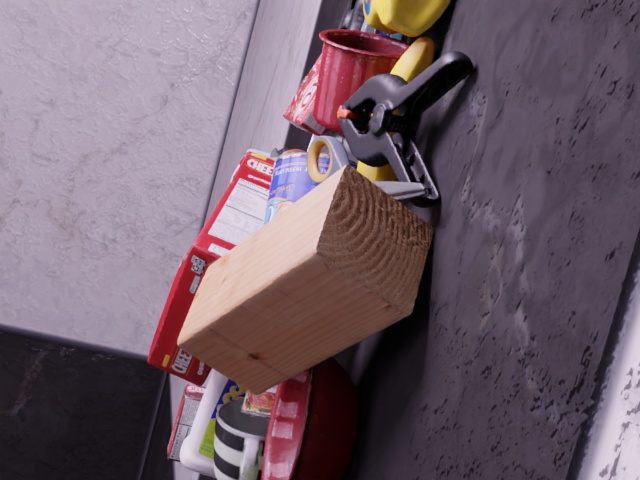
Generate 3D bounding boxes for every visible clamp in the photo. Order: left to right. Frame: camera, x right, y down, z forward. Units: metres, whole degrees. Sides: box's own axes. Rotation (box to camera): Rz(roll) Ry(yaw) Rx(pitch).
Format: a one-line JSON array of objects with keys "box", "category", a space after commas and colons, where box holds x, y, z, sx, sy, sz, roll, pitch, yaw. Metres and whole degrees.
[{"box": [0.046, -0.248, 1.196, 0.165, 0.036, 0.210, 120, 169, -58], "category": "clamp"}, {"box": [0.062, -0.086, 0.870, 0.172, 0.039, 0.120, 3, 77, 65], "category": "clamp"}]

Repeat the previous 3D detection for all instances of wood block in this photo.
[{"box": [-0.016, 0.039, 0.847, 0.207, 0.090, 0.090, -34, 28, 47], "category": "wood block"}]

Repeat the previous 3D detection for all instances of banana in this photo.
[{"box": [0.063, -0.079, 0.940, 0.070, 0.037, 0.198, 2, 80, 58], "category": "banana"}]

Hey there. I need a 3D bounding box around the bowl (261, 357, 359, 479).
[{"box": [-0.006, 0.165, 0.923, 0.162, 0.055, 0.162, -167, 90, -80], "category": "bowl"}]

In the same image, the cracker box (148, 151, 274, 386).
[{"box": [-0.101, 0.025, 1.140, 0.213, 0.072, 0.164, -69, 3, -57], "category": "cracker box"}]

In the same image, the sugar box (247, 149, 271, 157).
[{"box": [-0.101, -0.025, 1.400, 0.093, 0.048, 0.176, -96, 20, -71], "category": "sugar box"}]

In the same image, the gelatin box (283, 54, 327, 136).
[{"box": [0.004, -0.151, 1.076, 0.089, 0.030, 0.073, -57, 21, 2], "category": "gelatin box"}]

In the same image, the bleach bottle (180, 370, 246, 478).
[{"box": [-0.077, 0.148, 1.195, 0.068, 0.102, 0.251, -85, 12, -71], "category": "bleach bottle"}]

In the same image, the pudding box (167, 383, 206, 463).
[{"box": [-0.120, 0.230, 1.283, 0.039, 0.113, 0.090, -95, 22, -70], "category": "pudding box"}]

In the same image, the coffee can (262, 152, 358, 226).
[{"box": [-0.007, 0.001, 1.010, 0.103, 0.102, 0.140, 132, 150, -69], "category": "coffee can"}]

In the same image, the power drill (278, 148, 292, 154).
[{"box": [-0.070, -0.014, 1.490, 0.184, 0.057, 0.188, -87, 15, -45], "category": "power drill"}]

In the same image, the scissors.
[{"box": [0.030, -0.057, 0.877, 0.202, 0.016, 0.096, -26, 62, 59], "category": "scissors"}]

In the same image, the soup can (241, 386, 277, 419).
[{"box": [-0.038, 0.135, 1.098, 0.069, 0.068, 0.102, 148, 135, -75], "category": "soup can"}]

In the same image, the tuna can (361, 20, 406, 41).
[{"box": [0.061, -0.200, 1.100, 0.086, 0.033, 0.086, -167, 90, -80], "category": "tuna can"}]

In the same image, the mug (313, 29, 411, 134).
[{"box": [0.044, -0.149, 1.007, 0.117, 0.093, 0.081, -30, -45, -58], "category": "mug"}]

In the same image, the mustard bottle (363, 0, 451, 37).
[{"box": [0.078, -0.240, 0.994, 0.192, 0.058, 0.096, -121, 53, -76], "category": "mustard bottle"}]
